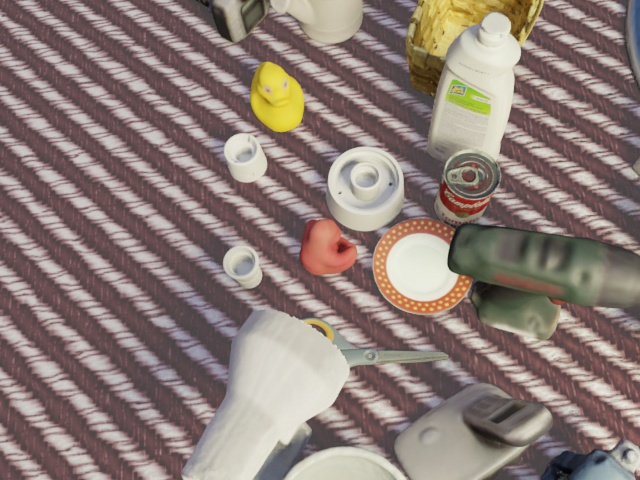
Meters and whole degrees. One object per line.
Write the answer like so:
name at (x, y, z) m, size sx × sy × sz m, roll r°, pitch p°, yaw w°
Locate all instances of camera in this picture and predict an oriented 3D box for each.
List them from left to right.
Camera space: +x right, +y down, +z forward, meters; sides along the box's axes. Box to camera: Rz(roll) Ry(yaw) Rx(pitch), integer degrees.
camera at (-0.142, -0.402, 0.871) m, size 0.136 × 0.101 × 0.143 m, roll 32°, pitch 75°, yaw 13°

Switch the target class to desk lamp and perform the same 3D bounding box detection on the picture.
desk lamp at (-0.061, 0.190, 0.593) m, size 0.117 × 0.213 × 0.203 m, roll 27°, pitch 74°, yaw 12°

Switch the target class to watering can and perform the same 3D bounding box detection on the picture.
watering can at (0.007, -0.373, 0.803) m, size 0.100 × 0.194 × 0.173 m, roll 23°, pitch 73°, yaw 11°

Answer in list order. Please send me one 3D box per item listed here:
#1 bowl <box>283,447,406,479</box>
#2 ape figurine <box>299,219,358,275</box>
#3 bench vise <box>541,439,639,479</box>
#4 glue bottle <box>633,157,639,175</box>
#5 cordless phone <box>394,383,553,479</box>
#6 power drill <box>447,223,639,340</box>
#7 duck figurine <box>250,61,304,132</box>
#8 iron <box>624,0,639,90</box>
bowl at (0.027, 0.311, 0.619) m, size 0.167 × 0.075 × 0.167 m, roll -1°, pitch 70°, yaw 3°
ape figurine at (0.007, 0.003, 0.722) m, size 0.076 × 0.092 × 0.077 m, roll -29°, pitch 71°, yaw -7°
bench vise at (0.239, 0.273, 0.545) m, size 0.121 × 0.220 × 0.207 m, roll 23°, pitch 73°, yaw 11°
glue bottle at (0.456, -0.140, 0.707) m, size 0.078 × 0.173 × 0.037 m, roll -42°, pitch 73°, yaw -11°
cordless phone at (0.157, 0.208, 0.591) m, size 0.148 × 0.185 × 0.094 m, roll -33°, pitch 72°, yaw -9°
power drill at (0.250, 0.049, 0.631) m, size 0.229 × 0.208 × 0.076 m, roll 15°, pitch 72°, yaw 8°
duck figurine at (-0.065, -0.216, 0.808) m, size 0.077 × 0.086 × 0.104 m, roll -20°, pitch 70°, yaw -4°
iron at (0.508, -0.330, 0.790) m, size 0.118 × 0.141 × 0.258 m, roll 14°, pitch 72°, yaw 8°
